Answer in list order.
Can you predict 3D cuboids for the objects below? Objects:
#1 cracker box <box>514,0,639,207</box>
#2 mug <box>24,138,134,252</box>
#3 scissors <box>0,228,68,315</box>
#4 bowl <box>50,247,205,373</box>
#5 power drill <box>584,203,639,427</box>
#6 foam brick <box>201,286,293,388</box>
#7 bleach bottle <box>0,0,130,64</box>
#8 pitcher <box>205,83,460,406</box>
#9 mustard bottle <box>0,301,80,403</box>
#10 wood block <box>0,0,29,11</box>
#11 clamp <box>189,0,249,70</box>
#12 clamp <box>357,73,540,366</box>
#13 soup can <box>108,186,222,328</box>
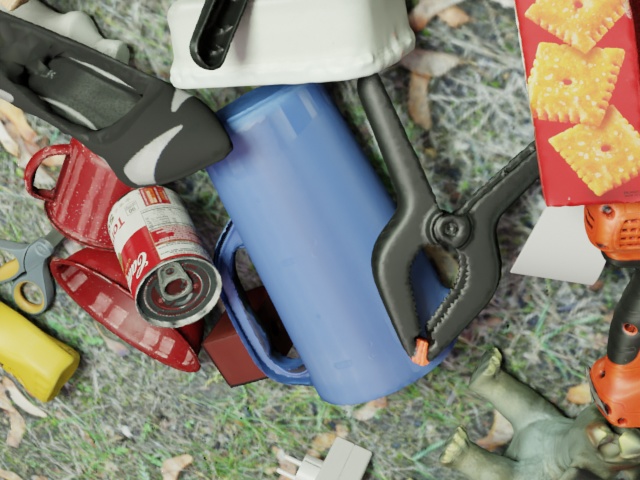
[{"bbox_3d":[0.163,-0.151,0.637,0.072,0.164,0.213,-2,120,21],"label":"cracker box"},{"bbox_3d":[-0.187,-0.052,0.893,0.117,0.093,0.082,9,127,-26],"label":"mug"},{"bbox_3d":[-0.254,0.023,1.015,0.202,0.016,0.096,-13,120,35],"label":"scissors"},{"bbox_3d":[-0.159,0.050,0.951,0.162,0.055,0.162,30,157,14],"label":"bowl"},{"bbox_3d":[0.259,0.037,0.710,0.184,0.057,0.188,-1,122,-1],"label":"power drill"},{"bbox_3d":[-0.058,0.084,0.939,0.051,0.078,0.053,-20,113,31],"label":"foam brick"},{"bbox_3d":[-0.277,-0.174,0.879,0.251,0.068,0.102,11,124,14],"label":"bleach bottle"},{"bbox_3d":[-0.005,0.001,0.831,0.243,0.149,0.145,61,158,-15],"label":"pitcher"},{"bbox_3d":[-0.331,0.084,1.062,0.191,0.058,0.096,36,160,-1],"label":"mustard bottle"},{"bbox_3d":[-0.185,-0.274,0.756,0.091,0.090,0.206,43,127,-7],"label":"wood block"},{"bbox_3d":[-0.048,-0.186,0.693,0.120,0.171,0.039,-34,132,12],"label":"clamp"},{"bbox_3d":[0.100,-0.014,0.764,0.164,0.036,0.210,4,97,-4],"label":"clamp"},{"bbox_3d":[-0.124,0.011,0.841,0.068,0.102,0.068,-14,131,-16],"label":"soup can"}]
